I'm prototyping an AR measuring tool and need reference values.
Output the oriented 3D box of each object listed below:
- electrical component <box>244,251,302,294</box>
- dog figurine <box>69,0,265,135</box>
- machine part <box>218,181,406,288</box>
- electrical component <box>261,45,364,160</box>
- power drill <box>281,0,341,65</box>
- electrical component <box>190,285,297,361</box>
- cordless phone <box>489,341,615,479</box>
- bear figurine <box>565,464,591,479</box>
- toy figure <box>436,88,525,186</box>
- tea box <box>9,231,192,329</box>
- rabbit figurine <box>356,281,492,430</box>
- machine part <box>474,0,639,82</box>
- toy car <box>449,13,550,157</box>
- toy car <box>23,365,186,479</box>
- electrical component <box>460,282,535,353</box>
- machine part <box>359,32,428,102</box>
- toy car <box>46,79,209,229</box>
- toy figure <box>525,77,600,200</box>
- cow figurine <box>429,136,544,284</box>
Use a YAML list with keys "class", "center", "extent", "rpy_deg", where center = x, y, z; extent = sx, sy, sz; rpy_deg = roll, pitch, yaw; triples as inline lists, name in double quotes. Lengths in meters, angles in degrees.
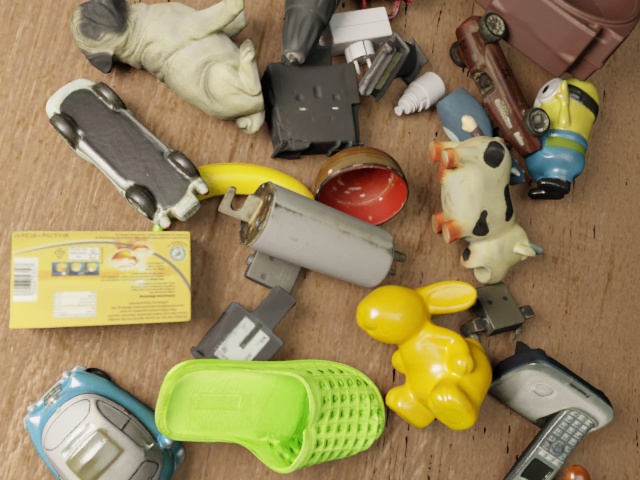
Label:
- class: "electrical component"
  center: [-0.058, 0.036, 0.637]
  extent: [0.063, 0.021, 0.094]
  rpy_deg: [25, 76, -13]
- class: "dog figurine"
  center: [-0.167, -0.192, 0.605]
  extent: [0.191, 0.121, 0.172]
  rpy_deg: [-13, 84, -5]
- class: "machine part"
  center: [-0.001, -0.002, 0.613]
  extent: [0.243, 0.079, 0.079]
  rpy_deg: [20, 77, -29]
- class: "electrical component"
  center: [-0.012, -0.170, 0.662]
  extent: [0.115, 0.058, 0.134]
  rpy_deg: [-8, 85, -21]
- class: "power drill"
  center: [-0.038, -0.344, 0.596]
  extent: [0.207, 0.086, 0.232]
  rpy_deg: [39, 63, -36]
- class: "electrical component"
  center: [-0.081, 0.103, 0.605]
  extent: [0.075, 0.048, 0.119]
  rpy_deg: [40, 74, -10]
- class: "cordless phone"
  center: [0.265, 0.239, 0.691]
  extent: [0.146, 0.089, 0.184]
  rpy_deg: [34, 91, -11]
- class: "bear figurine"
  center: [0.289, 0.388, 0.668]
  extent: [0.120, 0.132, 0.196]
  rpy_deg: [44, 54, -10]
- class: "toy figure"
  center: [0.219, -0.133, 0.729]
  extent: [0.064, 0.058, 0.154]
  rpy_deg: [-37, 92, -42]
- class: "tea box"
  center: [-0.221, 0.040, 0.559]
  extent: [0.170, 0.068, 0.098]
  rpy_deg: [2, 83, -19]
- class: "rabbit figurine"
  center: [0.124, 0.115, 0.634]
  extent: [0.173, 0.122, 0.162]
  rpy_deg: [44, 68, -5]
- class: "machine part"
  center: [0.335, -0.332, 0.743]
  extent: [0.201, 0.087, 0.201]
  rpy_deg: [40, 57, 8]
- class: "toy car"
  center: [0.239, -0.206, 0.731]
  extent: [0.053, 0.089, 0.202]
  rpy_deg: [-25, 92, -21]
- class: "toy car"
  center: [-0.209, 0.201, 0.525]
  extent: [0.109, 0.103, 0.161]
  rpy_deg: [-44, 99, -19]
- class: "electrical component"
  center: [0.229, 0.102, 0.711]
  extent: [0.102, 0.045, 0.078]
  rpy_deg: [-16, 59, -22]
- class: "machine part"
  center: [0.094, -0.221, 0.680]
  extent: [0.039, 0.084, 0.139]
  rpy_deg: [36, 35, 13]
- class: "toy car"
  center: [-0.206, -0.094, 0.574]
  extent: [0.202, 0.056, 0.073]
  rpy_deg: [42, 73, 7]
- class: "toy figure"
  center: [0.341, -0.143, 0.760]
  extent: [0.089, 0.082, 0.180]
  rpy_deg: [18, 74, -22]
- class: "cow figurine"
  center: [0.213, -0.036, 0.691]
  extent: [0.127, 0.085, 0.194]
  rpy_deg: [-9, 107, -1]
